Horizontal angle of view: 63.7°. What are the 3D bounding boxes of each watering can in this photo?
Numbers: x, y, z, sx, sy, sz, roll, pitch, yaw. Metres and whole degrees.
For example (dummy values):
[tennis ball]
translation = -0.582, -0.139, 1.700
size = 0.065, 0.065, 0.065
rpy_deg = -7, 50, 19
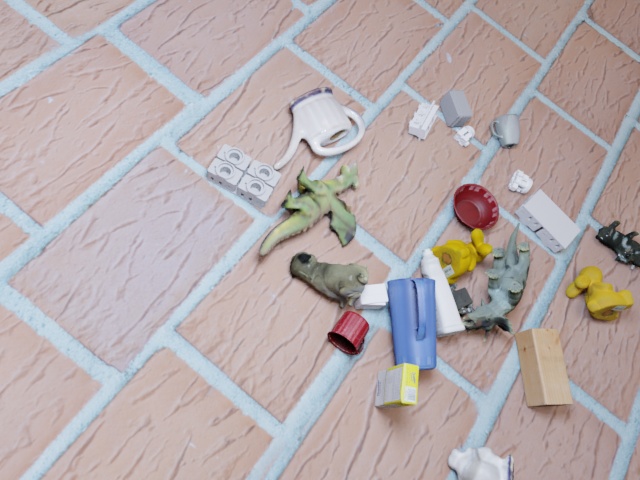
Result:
[watering can]
translation = -0.025, -0.348, 1.586
size = 0.350, 0.102, 0.227
rpy_deg = -23, 74, -23

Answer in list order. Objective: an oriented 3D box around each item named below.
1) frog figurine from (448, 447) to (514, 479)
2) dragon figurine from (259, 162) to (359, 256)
[frog figurine]
translation = 0.409, 0.600, 1.316
size = 0.159, 0.121, 0.139
rpy_deg = 3, 72, 24
[dragon figurine]
translation = 0.005, -0.075, 1.483
size = 0.242, 0.120, 0.418
rpy_deg = 30, 63, -11
